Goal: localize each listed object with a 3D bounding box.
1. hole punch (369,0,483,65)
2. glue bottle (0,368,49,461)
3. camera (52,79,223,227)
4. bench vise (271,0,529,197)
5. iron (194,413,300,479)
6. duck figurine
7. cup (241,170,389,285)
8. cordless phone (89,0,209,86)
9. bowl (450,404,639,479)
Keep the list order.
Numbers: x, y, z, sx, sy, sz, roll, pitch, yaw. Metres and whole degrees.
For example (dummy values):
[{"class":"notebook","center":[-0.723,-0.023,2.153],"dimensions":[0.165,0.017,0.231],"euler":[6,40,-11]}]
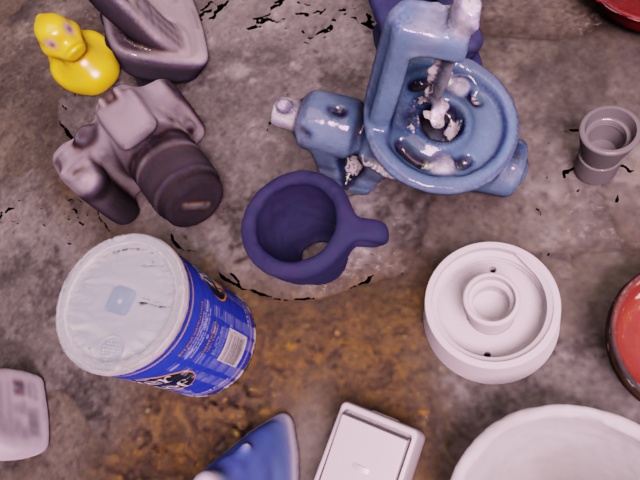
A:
[{"class":"hole punch","center":[0.098,-0.210,0.540],"dimensions":[0.101,0.091,0.108],"euler":[-17,66,8]},{"class":"glue bottle","center":[-0.291,0.136,0.461],"dimensions":[0.037,0.173,0.078],"euler":[-20,65,7]},{"class":"camera","center":[-0.168,-0.072,0.551],"dimensions":[0.143,0.101,0.136],"euler":[-39,65,-2]},{"class":"bench vise","center":[0.054,-0.093,0.434],"dimensions":[0.207,0.220,0.121],"euler":[-9,67,12]},{"class":"iron","center":[-0.095,0.236,0.388],"dimensions":[0.118,0.142,0.258],"euler":[18,75,21]},{"class":"duck figurine","center":[-0.287,-0.222,0.649],"dimensions":[0.077,0.086,0.104],"euler":[-46,65,-5]},{"class":"cup","center":[0.004,0.002,0.479],"dimensions":[0.117,0.095,0.092],"euler":[4,70,16]},{"class":"cordless phone","center":[-0.196,-0.256,0.584],"dimensions":[0.094,0.185,0.147],"euler":[-24,65,5]},{"class":"bowl","center":[0.163,0.195,0.372],"dimensions":[0.167,0.075,0.167],"euler":[-5,68,13]}]
